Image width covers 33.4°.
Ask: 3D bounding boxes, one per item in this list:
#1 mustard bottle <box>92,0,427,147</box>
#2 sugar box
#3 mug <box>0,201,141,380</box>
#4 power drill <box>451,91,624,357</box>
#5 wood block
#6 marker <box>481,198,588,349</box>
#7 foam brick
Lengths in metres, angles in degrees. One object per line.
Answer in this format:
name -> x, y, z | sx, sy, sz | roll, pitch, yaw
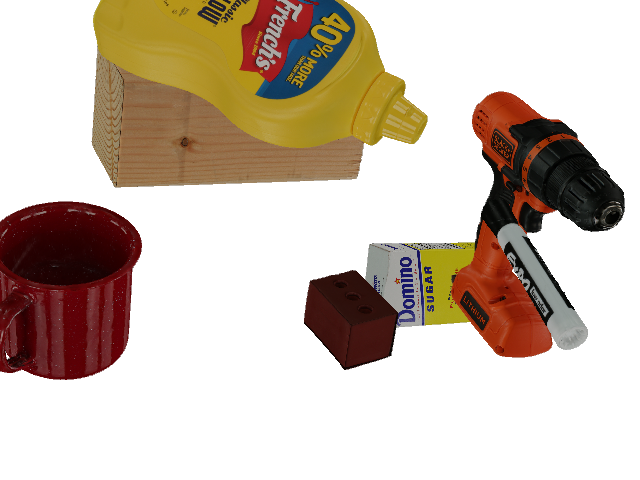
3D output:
mustard bottle -> -0.027, -0.106, 0.608 | 0.192, 0.096, 0.058 | 29, -26, 11
sugar box -> 0.134, 0.050, 1.244 | 0.175, 0.093, 0.048 | -3, 14, -34
mug -> -0.167, 0.040, 0.671 | 0.093, 0.081, 0.117 | 20, 36, 15
power drill -> 0.165, -0.003, 0.842 | 0.057, 0.188, 0.184 | -3, 31, -18
wood block -> -0.072, -0.104, 0.870 | 0.205, 0.091, 0.090 | -3, 30, -24
marker -> 0.124, 0.016, 0.635 | 0.020, 0.020, 0.121 | 0, 40, -20
foam brick -> 0.027, 0.071, 0.976 | 0.052, 0.051, 0.078 | -13, 36, -28
